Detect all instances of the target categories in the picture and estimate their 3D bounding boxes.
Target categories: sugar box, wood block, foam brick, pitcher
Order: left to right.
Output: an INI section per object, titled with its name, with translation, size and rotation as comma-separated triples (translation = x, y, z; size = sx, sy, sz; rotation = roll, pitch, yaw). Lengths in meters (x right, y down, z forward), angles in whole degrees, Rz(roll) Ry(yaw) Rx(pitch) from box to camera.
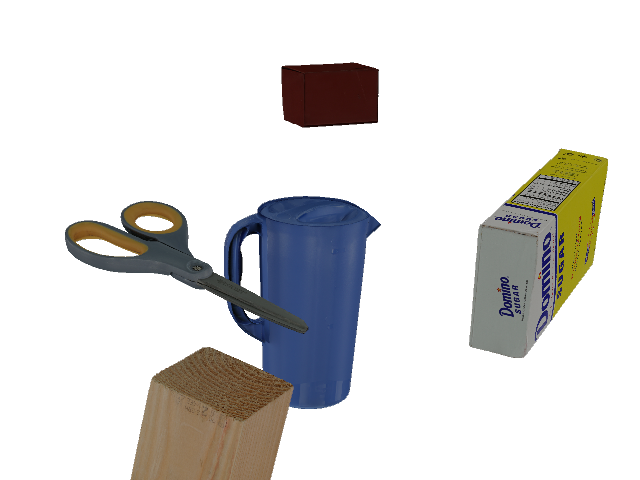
[wood block]
translation = -0.101, 0.207, 0.896
size = 0.090, 0.206, 0.090
rotation = 21, 21, 20
[pitcher]
translation = -0.023, 0.074, 1.281
size = 0.149, 0.243, 0.144
rotation = 11, 18, 25
[foam brick]
translation = 0.009, -0.135, 0.987
size = 0.078, 0.051, 0.053
rotation = -6, 18, -23
[sugar box]
translation = 0.159, 0.005, 0.761
size = 0.048, 0.093, 0.176
rotation = 12, 27, 23

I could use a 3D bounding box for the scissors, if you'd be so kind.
[scissors]
translation = -0.083, 0.012, 0.748
size = 0.202, 0.016, 0.096
rotation = 15, 33, 18
